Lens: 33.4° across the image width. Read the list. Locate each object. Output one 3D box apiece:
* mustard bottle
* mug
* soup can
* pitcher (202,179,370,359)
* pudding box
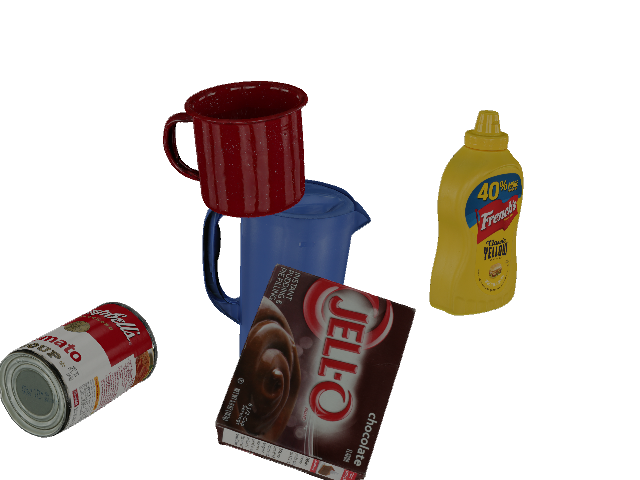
[{"bbox_3d":[0.153,-0.029,1.023,0.096,0.192,0.058,-11,21,-37],"label":"mustard bottle"},{"bbox_3d":[-0.066,-0.070,0.819,0.117,0.081,0.093,3,27,13],"label":"mug"},{"bbox_3d":[-0.178,0.094,0.785,0.069,0.068,0.102,0,16,30],"label":"soup can"},{"bbox_3d":[-0.045,0.056,1.242,0.149,0.243,0.144,23,28,37],"label":"pitcher"},{"bbox_3d":[-0.002,0.079,0.631,0.090,0.113,0.039,18,-28,4],"label":"pudding box"}]
